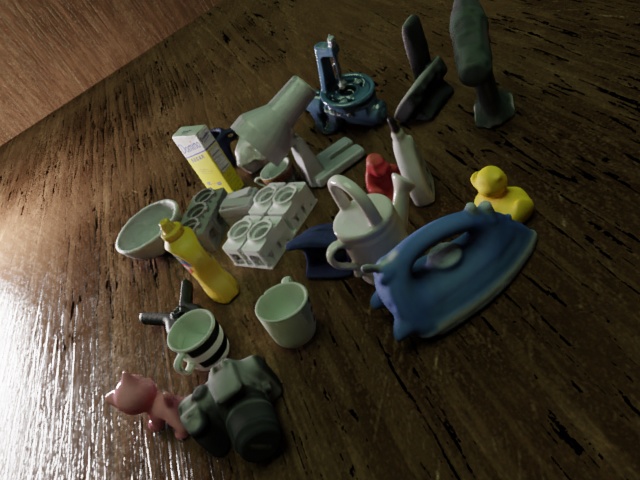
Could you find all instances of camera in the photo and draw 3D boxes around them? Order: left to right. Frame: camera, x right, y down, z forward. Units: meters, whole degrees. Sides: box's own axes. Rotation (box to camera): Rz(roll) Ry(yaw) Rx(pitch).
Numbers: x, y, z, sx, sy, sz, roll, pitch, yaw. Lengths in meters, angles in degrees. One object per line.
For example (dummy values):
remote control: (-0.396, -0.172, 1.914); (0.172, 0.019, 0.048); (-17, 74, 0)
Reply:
camera: (-0.119, 0.243, 0.796); (0.143, 0.101, 0.136); (-36, 36, -3)

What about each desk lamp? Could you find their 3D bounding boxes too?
desk lamp: (-0.048, -0.211, 1.169); (0.203, 0.214, 0.117); (-37, 36, -5)

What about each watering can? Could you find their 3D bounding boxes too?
watering can: (0.076, -0.032, 0.885); (0.100, 0.195, 0.173); (7, 52, 42)

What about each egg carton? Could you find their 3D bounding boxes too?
egg carton: (-0.145, -0.231, 1.388); (0.107, 0.070, 0.150); (-18, 39, 19)

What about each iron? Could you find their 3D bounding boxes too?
iron: (0.179, 0.019, 0.793); (0.258, 0.142, 0.118); (-35, 36, -2)

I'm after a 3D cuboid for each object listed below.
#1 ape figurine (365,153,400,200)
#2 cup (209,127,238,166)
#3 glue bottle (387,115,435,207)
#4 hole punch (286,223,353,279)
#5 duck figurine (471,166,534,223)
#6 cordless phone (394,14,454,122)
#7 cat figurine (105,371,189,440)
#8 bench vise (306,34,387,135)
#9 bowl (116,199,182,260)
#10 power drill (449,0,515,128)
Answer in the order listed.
ape figurine: (0.111, -0.118, 1.045); (0.078, 0.092, 0.076); (-38, 36, -7)
cup: (-0.243, -0.226, 1.435); (0.117, 0.095, 0.091); (-24, 37, 13)
glue bottle: (0.150, -0.141, 0.972); (0.037, 0.174, 0.078); (-16, 40, 23)
hole punch: (0.009, 0.004, 0.983); (0.108, 0.091, 0.101); (-5, 45, 33)
duck figurine: (0.273, -0.073, 0.876); (0.077, 0.086, 0.104); (-40, 37, -10)
cordless phone: (0.188, -0.349, 1.172); (0.093, 0.186, 0.148); (6, 52, 41)
cat figurine: (-0.263, 0.247, 0.887); (0.127, 0.118, 0.067); (-4, 45, 34)
bench vise: (0.020, -0.331, 1.250); (0.206, 0.220, 0.121); (-12, 41, 27)
bowl: (-0.374, -0.011, 1.304); (0.167, 0.075, 0.167); (-20, 38, 17)
power drill: (0.290, -0.322, 1.045); (0.075, 0.209, 0.229); (-15, 40, 24)
